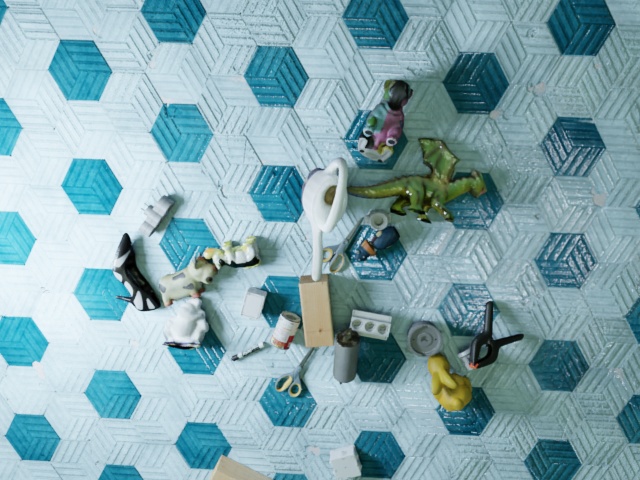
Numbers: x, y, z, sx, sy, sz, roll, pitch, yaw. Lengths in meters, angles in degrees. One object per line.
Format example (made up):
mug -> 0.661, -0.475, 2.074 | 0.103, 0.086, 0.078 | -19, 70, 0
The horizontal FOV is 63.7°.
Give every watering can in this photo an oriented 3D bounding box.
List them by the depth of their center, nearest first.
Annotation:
watering can -> 0.005, -0.075, 1.484 | 0.104, 0.227, 0.344 | 12, 102, -19

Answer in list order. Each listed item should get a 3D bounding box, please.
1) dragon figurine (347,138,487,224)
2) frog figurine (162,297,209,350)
dragon figurine -> 0.302, -0.186, 1.531 | 0.410, 0.121, 0.244 | 18, 84, -4
frog figurine -> -0.422, 0.262, 1.632 | 0.137, 0.120, 0.162 | -1, 65, 10
